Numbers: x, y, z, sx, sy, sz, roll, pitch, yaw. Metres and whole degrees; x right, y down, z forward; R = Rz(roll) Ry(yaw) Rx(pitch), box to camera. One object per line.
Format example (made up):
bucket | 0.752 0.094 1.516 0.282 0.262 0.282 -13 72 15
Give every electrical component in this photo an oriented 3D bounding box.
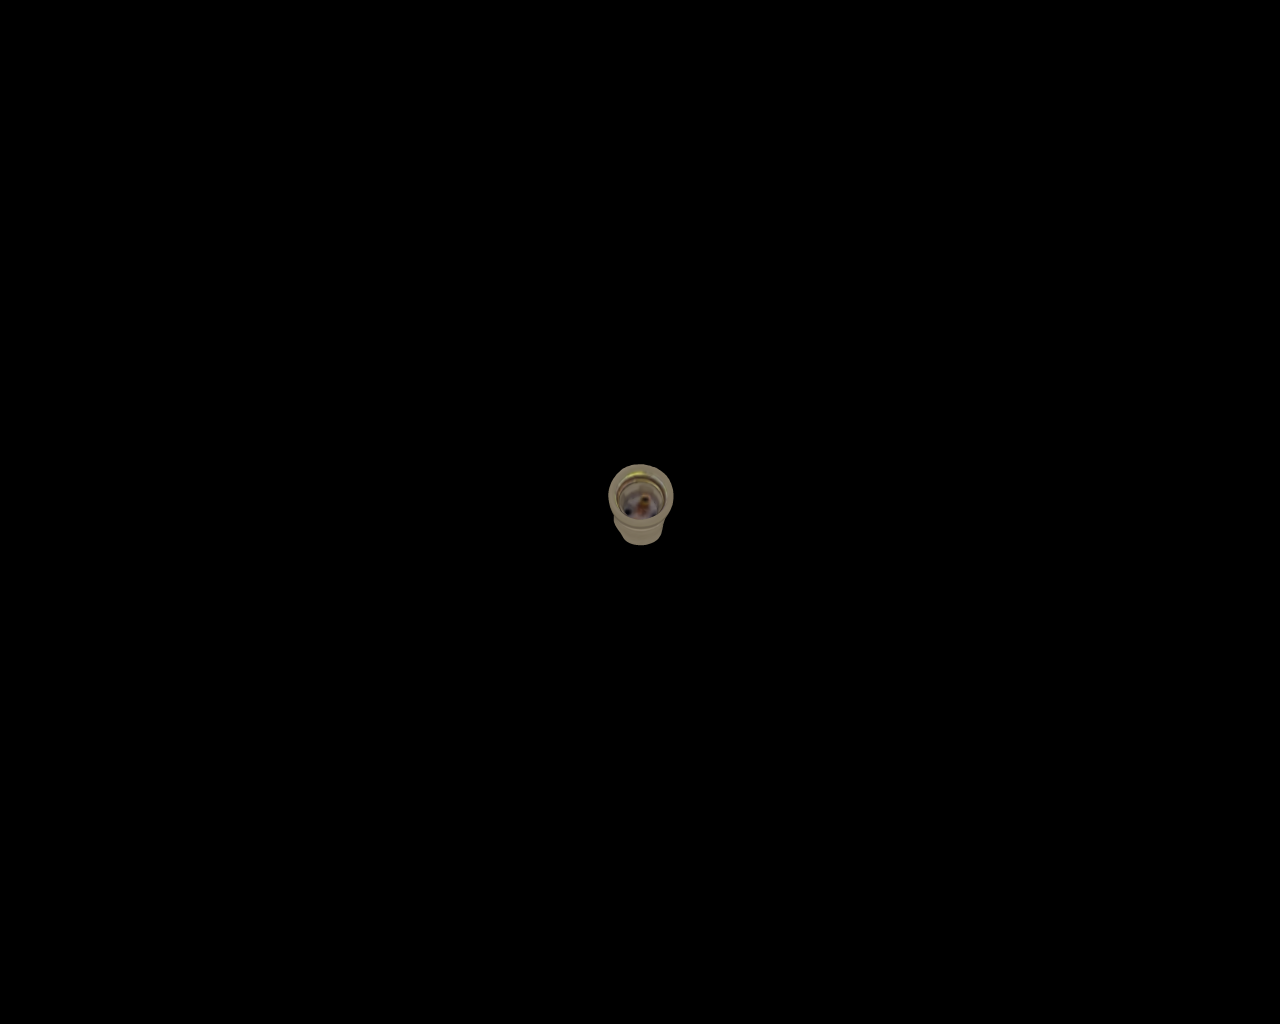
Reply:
electrical component | 0.001 -0.003 0.650 0.040 0.040 0.046 0 -24 0
